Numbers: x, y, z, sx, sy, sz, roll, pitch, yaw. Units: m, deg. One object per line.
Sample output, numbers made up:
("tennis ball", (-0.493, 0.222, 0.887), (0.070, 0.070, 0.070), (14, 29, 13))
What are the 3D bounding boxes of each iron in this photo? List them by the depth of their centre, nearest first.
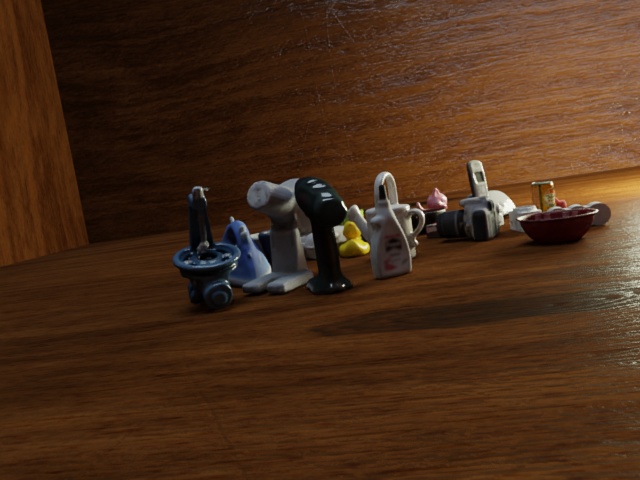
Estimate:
("iron", (-0.173, 0.020, 1.282), (0.119, 0.141, 0.257), (-10, 7, -16))

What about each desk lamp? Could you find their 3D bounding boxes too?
("desk lamp", (-0.072, -0.017, 1.147), (0.117, 0.213, 0.204), (-5, 7, 27))

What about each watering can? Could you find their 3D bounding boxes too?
("watering can", (0.142, -0.052, 1.263), (0.172, 0.194, 0.101), (-7, 7, 11))

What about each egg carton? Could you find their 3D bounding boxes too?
("egg carton", (0.014, 0.005, 1.494), (0.151, 0.069, 0.107), (-13, 8, -33))

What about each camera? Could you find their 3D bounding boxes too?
("camera", (0.362, -0.054, 1.406), (0.136, 0.101, 0.143), (-5, 7, 28))

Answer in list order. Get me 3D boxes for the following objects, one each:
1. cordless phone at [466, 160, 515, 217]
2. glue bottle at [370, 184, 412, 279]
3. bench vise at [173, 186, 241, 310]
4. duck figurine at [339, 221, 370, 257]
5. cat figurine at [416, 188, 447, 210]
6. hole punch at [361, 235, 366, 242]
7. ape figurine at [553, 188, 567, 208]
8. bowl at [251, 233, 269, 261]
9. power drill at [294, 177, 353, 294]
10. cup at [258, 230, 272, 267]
("cordless phone", (0.503, -0.151, 1.712), (0.148, 0.185, 0.093), (-13, 8, -32))
("glue bottle", (0.125, -0.018, 1.072), (0.078, 0.173, 0.037), (-12, 7, -28))
("bench vise", (-0.230, 0.013, 1.065), (0.122, 0.220, 0.206), (-14, 8, -37))
("duck figurine", (0.081, -0.005, 1.424), (0.077, 0.086, 0.104), (-8, 6, 8))
("cat figurine", (0.345, -0.099, 1.762), (0.128, 0.118, 0.067), (-12, 7, -29))
("hole punch", (0.165, -0.029, 1.499), (0.108, 0.091, 0.101), (-3, 8, 40))
("ape figurine", (0.622, -0.105, 1.555), (0.076, 0.092, 0.077), (-13, 8, -33))
("bowl", (-0.129, 0.017, 1.557), (0.167, 0.075, 0.167), (-8, 6, 1))
("power drill", (0.000, -0.014, 1.047), (0.076, 0.208, 0.229), (-10, 7, -13))
("cup", (-0.105, 0.022, 1.390), (0.092, 0.095, 0.117), (-12, 7, -31))
